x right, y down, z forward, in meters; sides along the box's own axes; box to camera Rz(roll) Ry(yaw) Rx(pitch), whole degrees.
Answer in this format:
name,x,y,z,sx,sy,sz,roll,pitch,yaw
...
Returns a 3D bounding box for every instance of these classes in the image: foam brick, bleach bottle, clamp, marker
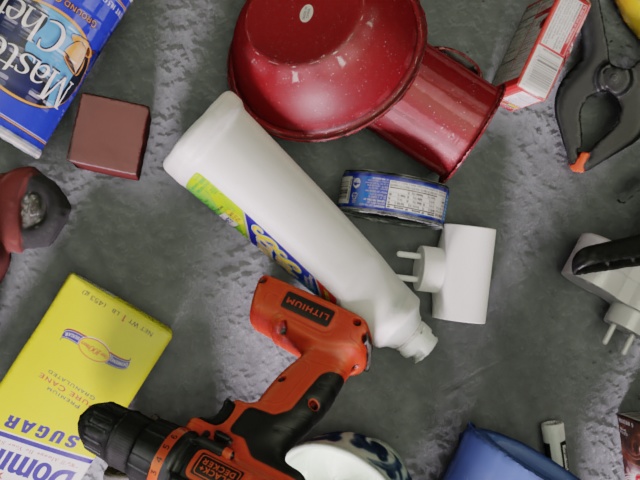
name,x,y,z,sx,sy,sz,roll,pitch,yaw
foam brick,-0.157,-0.077,0.805,0.051,0.078,0.053,12,89,-8
bleach bottle,-0.005,0.001,0.816,0.251,0.103,0.068,43,74,-7
clamp,0.307,0.019,0.853,0.164,0.036,0.209,47,56,2
clamp,0.252,-0.134,0.871,0.120,0.039,0.171,15,101,20
marker,0.202,0.212,0.892,0.020,0.020,0.121,-8,92,-9

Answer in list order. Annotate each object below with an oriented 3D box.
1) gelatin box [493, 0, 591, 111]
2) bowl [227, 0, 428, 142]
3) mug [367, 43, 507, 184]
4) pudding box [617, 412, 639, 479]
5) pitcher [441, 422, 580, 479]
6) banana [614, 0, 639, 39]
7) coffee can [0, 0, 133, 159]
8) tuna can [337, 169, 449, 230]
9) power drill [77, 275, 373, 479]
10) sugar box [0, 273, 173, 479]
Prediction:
name,x,y,z,sx,sy,sz,roll,pitch,yaw
gelatin box,0.175,-0.152,0.858,0.030,0.073,0.089,27,86,-10
bowl,-0.004,-0.156,0.798,0.162,0.055,0.162,-7,67,16
mug,0.091,-0.112,0.844,0.081,0.093,0.117,32,55,-3
pudding box,0.283,0.189,0.857,0.039,0.113,0.090,-7,91,-7
pitcher,0.122,0.277,0.815,0.145,0.149,0.243,30,92,5
banana,0.335,-0.165,0.903,0.197,0.037,0.069,12,71,-10
coffee can,-0.216,-0.145,0.782,0.102,0.103,0.140,31,86,-8
tuna can,0.057,-0.032,0.834,0.086,0.086,0.034,10,88,-9
power drill,-0.060,0.116,0.785,0.184,0.057,0.187,24,58,17
sugar box,-0.198,0.122,0.817,0.093,0.048,0.176,32,85,-8
